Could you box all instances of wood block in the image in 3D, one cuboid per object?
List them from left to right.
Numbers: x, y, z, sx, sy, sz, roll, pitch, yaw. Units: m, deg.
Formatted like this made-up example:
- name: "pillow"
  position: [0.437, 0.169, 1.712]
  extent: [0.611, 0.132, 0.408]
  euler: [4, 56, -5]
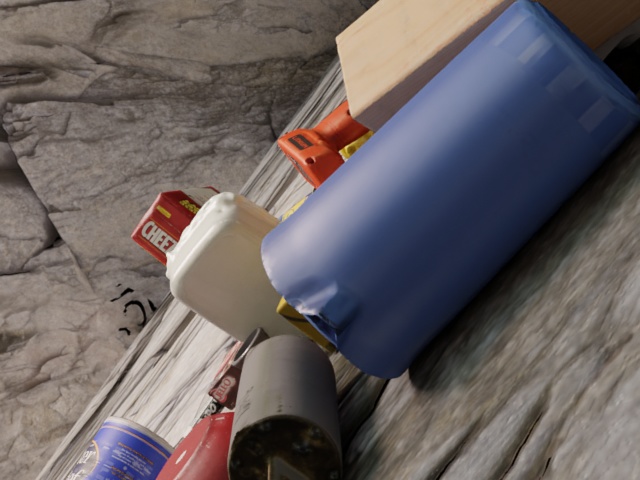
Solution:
- name: "wood block"
  position: [0.120, -0.156, 0.748]
  extent: [0.206, 0.090, 0.090]
  euler: [-36, 46, 31]

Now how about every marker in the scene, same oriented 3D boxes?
- name: "marker"
  position: [-0.131, 0.202, 1.216]
  extent: [0.121, 0.020, 0.020]
  euler: [-54, 9, -10]

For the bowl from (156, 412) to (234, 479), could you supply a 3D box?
- name: "bowl"
  position: [-0.101, 0.206, 0.930]
  extent: [0.162, 0.055, 0.162]
  euler: [-51, 9, 10]

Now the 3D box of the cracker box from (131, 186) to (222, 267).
- name: "cracker box"
  position: [-0.113, 0.013, 1.263]
  extent: [0.072, 0.164, 0.213]
  euler: [-54, -4, 10]

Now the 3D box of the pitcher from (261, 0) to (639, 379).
- name: "pitcher"
  position: [0.087, -0.037, 0.703]
  extent: [0.243, 0.144, 0.149]
  euler: [-46, 44, 19]

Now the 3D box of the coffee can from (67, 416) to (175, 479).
- name: "coffee can"
  position: [-0.221, 0.273, 1.128]
  extent: [0.140, 0.102, 0.103]
  euler: [-58, 10, -30]

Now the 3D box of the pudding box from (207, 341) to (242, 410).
- name: "pudding box"
  position: [-0.070, 0.119, 1.159]
  extent: [0.114, 0.039, 0.090]
  euler: [-49, 8, 21]

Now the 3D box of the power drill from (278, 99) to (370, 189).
- name: "power drill"
  position: [0.061, -0.116, 0.979]
  extent: [0.187, 0.057, 0.185]
  euler: [-39, 24, -4]

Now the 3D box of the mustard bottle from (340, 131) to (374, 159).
- name: "mustard bottle"
  position: [0.053, -0.145, 1.248]
  extent: [0.191, 0.058, 0.096]
  euler: [-70, -11, -58]

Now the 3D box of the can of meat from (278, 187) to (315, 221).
- name: "can of meat"
  position: [-0.007, 0.002, 1.143]
  extent: [0.084, 0.057, 0.102]
  euler: [-36, 43, 49]
